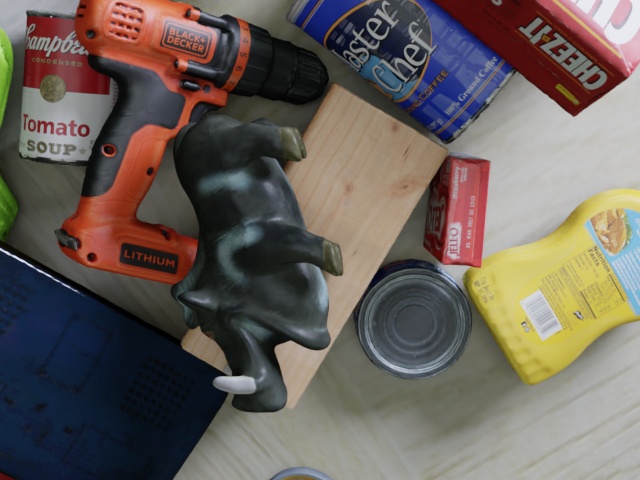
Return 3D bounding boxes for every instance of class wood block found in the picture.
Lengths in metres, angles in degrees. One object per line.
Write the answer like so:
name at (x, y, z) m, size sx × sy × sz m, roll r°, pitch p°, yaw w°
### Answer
wood block at (-0.005, 0.001, 0.750) m, size 0.090 × 0.091 × 0.206 m, roll 30°, pitch 97°, yaw -4°

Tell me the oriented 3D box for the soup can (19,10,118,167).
soup can at (-0.174, -0.106, 0.746) m, size 0.068 × 0.068 × 0.102 m, roll 6°, pitch 99°, yaw -1°

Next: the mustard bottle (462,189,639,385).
mustard bottle at (0.206, 0.018, 0.769) m, size 0.191 × 0.058 × 0.096 m, roll -31°, pitch 97°, yaw 4°

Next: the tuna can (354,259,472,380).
tuna can at (0.068, 0.059, 0.787) m, size 0.086 × 0.034 × 0.086 m, roll 0°, pitch 98°, yaw 0°

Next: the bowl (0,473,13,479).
bowl at (-0.278, 0.169, 0.770) m, size 0.162 × 0.055 × 0.162 m, roll -1°, pitch 83°, yaw 9°

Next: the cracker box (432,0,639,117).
cracker box at (0.165, -0.213, 0.684) m, size 0.164 × 0.072 × 0.213 m, roll 38°, pitch 65°, yaw -6°

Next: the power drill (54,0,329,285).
power drill at (-0.092, -0.064, 0.729) m, size 0.184 × 0.057 × 0.188 m, roll 13°, pitch 92°, yaw -28°

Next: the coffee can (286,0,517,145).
coffee can at (0.063, -0.147, 0.723) m, size 0.140 × 0.103 × 0.103 m, roll 38°, pitch 96°, yaw -5°

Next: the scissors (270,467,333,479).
scissors at (0.045, 0.203, 0.817) m, size 0.202 × 0.016 × 0.096 m, roll -18°, pitch 98°, yaw 2°

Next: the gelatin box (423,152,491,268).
gelatin box at (0.094, -0.023, 0.747) m, size 0.030 × 0.089 × 0.073 m, roll 4°, pitch 98°, yaw -3°
